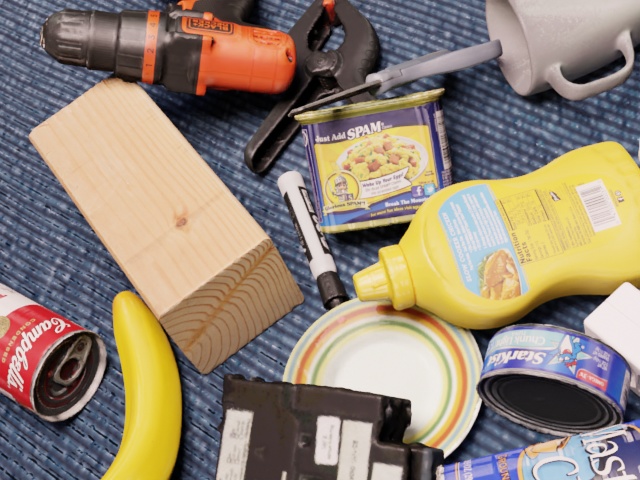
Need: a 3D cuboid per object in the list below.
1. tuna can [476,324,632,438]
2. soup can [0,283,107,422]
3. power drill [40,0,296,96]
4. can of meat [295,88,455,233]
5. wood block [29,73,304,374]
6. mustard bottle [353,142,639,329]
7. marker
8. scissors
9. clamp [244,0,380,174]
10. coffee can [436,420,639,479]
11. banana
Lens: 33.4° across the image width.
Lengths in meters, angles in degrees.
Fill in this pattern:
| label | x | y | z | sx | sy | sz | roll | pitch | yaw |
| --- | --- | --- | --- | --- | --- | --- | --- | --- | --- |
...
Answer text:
| label | x | y | z | sx | sy | sz | roll | pitch | yaw |
| --- | --- | --- | --- | --- | --- | --- | --- | --- | --- |
| tuna can | 0.137 | 0.083 | 0.624 | 0.086 | 0.086 | 0.033 | 9 | 61 | 22 |
| soup can | -0.210 | 0.076 | 0.753 | 0.102 | 0.068 | 0.068 | 23 | 69 | 29 |
| power drill | -0.112 | -0.179 | 0.826 | 0.184 | 0.057 | 0.187 | 7 | 40 | -10 |
| can of meat | 0.041 | -0.054 | 0.734 | 0.102 | 0.057 | 0.084 | -8 | 98 | 13 |
| wood block | -0.113 | -0.018 | 0.765 | 0.090 | 0.090 | 0.206 | -37 | 56 | -7 |
| mustard bottle | 0.115 | 0.005 | 0.677 | 0.191 | 0.058 | 0.096 | -15 | 66 | -3 |
| marker | -0.005 | 0.001 | 0.760 | 0.020 | 0.020 | 0.121 | -23 | 56 | 3 |
| scissors | 0.062 | -0.113 | 0.727 | 0.096 | 0.016 | 0.201 | -11 | 12 | 27 |
| clamp | -0.003 | -0.121 | 0.824 | 0.120 | 0.039 | 0.171 | -9 | 54 | 6 |
| coffee can | 0.143 | 0.155 | 0.568 | 0.140 | 0.102 | 0.103 | -15 | 56 | 9 |
| banana | -0.120 | 0.114 | 0.698 | 0.037 | 0.069 | 0.197 | -37 | 28 | 28 |
